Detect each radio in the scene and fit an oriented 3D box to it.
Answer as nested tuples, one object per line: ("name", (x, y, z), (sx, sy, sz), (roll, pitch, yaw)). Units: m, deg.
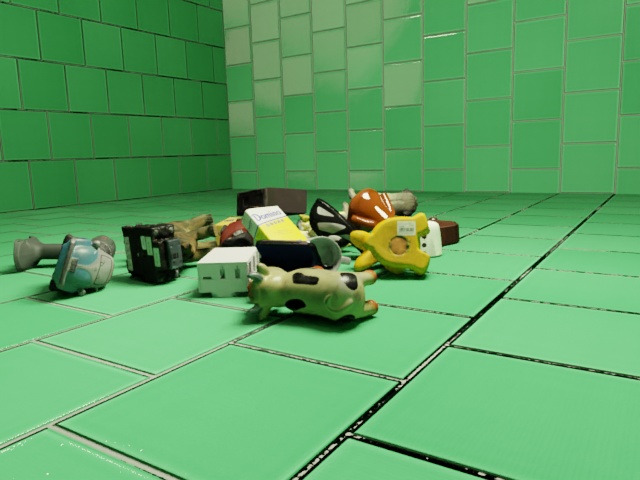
("radio", (-0.143, -0.105, 1.528), (0.131, 0.073, 0.230), (1, -2, -30))

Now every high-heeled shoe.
("high-heeled shoe", (0.100, -0.028, 1.225), (0.249, 0.145, 0.086), (-2, 10, 6))

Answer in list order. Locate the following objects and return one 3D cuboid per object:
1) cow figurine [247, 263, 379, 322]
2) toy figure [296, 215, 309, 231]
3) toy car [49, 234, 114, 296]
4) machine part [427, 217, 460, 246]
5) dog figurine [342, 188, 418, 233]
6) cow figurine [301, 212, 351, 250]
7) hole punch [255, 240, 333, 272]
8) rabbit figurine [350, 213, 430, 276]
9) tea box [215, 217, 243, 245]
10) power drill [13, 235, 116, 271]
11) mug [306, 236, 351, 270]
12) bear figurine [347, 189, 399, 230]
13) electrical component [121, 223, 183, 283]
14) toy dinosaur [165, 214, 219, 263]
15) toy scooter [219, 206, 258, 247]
("cow figurine", (-0.024, 0.079, 0.803), (0.195, 0.085, 0.127), (5, 5, 32))
("toy figure", (0.009, -0.026, 1.438), (0.089, 0.082, 0.180), (7, -4, -41))
("toy car", (-0.447, 0.053, 1.018), (0.103, 0.109, 0.162), (19, -11, -22))
("machine part", (0.281, -0.022, 1.432), (0.179, 0.056, 0.179), (-2, 10, 0))
("dog figurine", (0.168, -0.068, 1.500), (0.191, 0.172, 0.121), (1, -31, 23))
("cow figurine", (-0.004, -0.004, 1.303), (0.167, 0.098, 0.068), (-21, 7, -16))
("hole punch", (-0.055, 0.062, 0.937), (0.142, 0.092, 0.115), (-2, -25, 11))
("rabbit figurine", (0.146, 0.022, 1.104), (0.162, 0.122, 0.173), (-10, -6, 7))
("tea box", (-0.224, -0.022, 1.490), (0.098, 0.068, 0.170), (0, 10, 3))
("power drill", (-0.576, 0.027, 1.224), (0.207, 0.086, 0.232), (-7, 8, -6))
("mug", (0.002, 0.033, 1.084), (0.109, 0.080, 0.107), (2, 0, -16))
("bear figurine", (0.165, -0.041, 1.372), (0.196, 0.120, 0.131), (43, -14, 21))
("electrical component", (-0.332, 0.025, 1.076), (0.134, 0.114, 0.058), (5, 15, 37))
("toy dinosaur", (-0.346, -0.001, 1.287), (0.199, 0.105, 0.472), (-8, 6, -15))
("toy scooter", (-0.176, -0.033, 1.349), (0.184, 0.075, 0.135), (-22, 42, -17))
